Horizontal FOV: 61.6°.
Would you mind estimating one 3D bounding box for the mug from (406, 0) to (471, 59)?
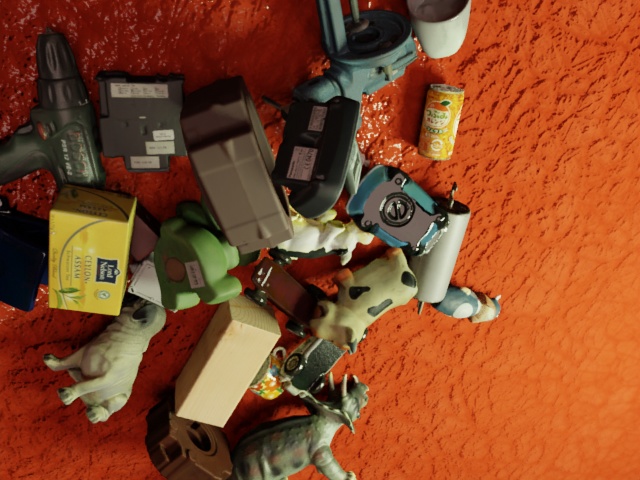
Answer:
[{"bbox_3d":[0.159,-0.307,0.733,0.081,0.109,0.107,-16,160,9],"label":"mug"}]

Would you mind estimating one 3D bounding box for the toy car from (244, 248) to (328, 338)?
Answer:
[{"bbox_3d":[-0.055,0.086,0.862,0.089,0.053,0.202,-58,141,-12],"label":"toy car"}]

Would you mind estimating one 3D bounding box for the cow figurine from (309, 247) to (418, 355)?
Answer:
[{"bbox_3d":[0.071,0.104,0.882,0.195,0.085,0.127,-26,78,-12],"label":"cow figurine"}]

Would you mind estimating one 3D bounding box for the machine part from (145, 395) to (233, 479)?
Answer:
[{"bbox_3d":[-0.223,0.347,0.927,0.056,0.179,0.179,-40,119,4],"label":"machine part"}]

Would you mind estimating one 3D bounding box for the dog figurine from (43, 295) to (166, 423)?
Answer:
[{"bbox_3d":[-0.313,0.188,0.871,0.190,0.121,0.172,-36,154,-14],"label":"dog figurine"}]

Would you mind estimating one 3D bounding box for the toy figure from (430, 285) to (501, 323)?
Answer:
[{"bbox_3d":[0.278,0.122,1.001,0.154,0.058,0.064,15,150,-22],"label":"toy figure"}]

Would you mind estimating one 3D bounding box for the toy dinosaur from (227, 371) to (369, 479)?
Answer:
[{"bbox_3d":[-0.077,0.390,0.992,0.405,0.131,0.192,-25,99,-4],"label":"toy dinosaur"}]

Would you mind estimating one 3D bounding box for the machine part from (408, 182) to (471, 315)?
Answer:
[{"bbox_3d":[0.197,0.017,0.913,0.079,0.079,0.243,3,115,-15],"label":"machine part"}]

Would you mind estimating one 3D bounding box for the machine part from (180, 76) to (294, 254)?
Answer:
[{"bbox_3d":[-0.107,-0.099,0.706,0.087,0.202,0.200,-19,120,1],"label":"machine part"}]

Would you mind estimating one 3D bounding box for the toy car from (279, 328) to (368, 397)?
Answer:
[{"bbox_3d":[0.010,0.187,0.944,0.202,0.056,0.073,-48,118,-7],"label":"toy car"}]

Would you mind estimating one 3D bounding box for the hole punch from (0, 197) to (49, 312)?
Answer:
[{"bbox_3d":[-0.432,0.027,0.758,0.116,0.092,0.142,19,114,-18],"label":"hole punch"}]

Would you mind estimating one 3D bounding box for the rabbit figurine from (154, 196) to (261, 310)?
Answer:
[{"bbox_3d":[-0.162,0.010,0.795,0.121,0.170,0.159,-22,92,31],"label":"rabbit figurine"}]

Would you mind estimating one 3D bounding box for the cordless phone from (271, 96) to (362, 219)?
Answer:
[{"bbox_3d":[0.016,-0.082,0.696,0.089,0.146,0.184,6,160,18],"label":"cordless phone"}]

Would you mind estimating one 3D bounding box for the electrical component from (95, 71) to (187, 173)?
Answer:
[{"bbox_3d":[-0.238,-0.157,0.728,0.115,0.058,0.134,0,116,-12],"label":"electrical component"}]

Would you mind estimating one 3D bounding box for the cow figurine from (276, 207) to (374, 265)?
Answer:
[{"bbox_3d":[0.000,-0.001,0.859,0.167,0.068,0.098,13,118,-16],"label":"cow figurine"}]

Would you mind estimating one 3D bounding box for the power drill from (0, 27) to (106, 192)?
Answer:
[{"bbox_3d":[-0.393,-0.137,0.694,0.207,0.086,0.231,-18,122,-13],"label":"power drill"}]

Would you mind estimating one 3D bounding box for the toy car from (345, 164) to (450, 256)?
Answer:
[{"bbox_3d":[0.118,-0.052,0.842,0.161,0.103,0.109,31,104,-15],"label":"toy car"}]

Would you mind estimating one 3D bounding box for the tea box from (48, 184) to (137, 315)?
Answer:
[{"bbox_3d":[-0.310,0.017,0.731,0.098,0.068,0.169,9,125,-14],"label":"tea box"}]

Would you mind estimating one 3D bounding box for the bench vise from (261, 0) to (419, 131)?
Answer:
[{"bbox_3d":[0.027,-0.256,0.694,0.224,0.129,0.240,-25,139,-9],"label":"bench vise"}]
